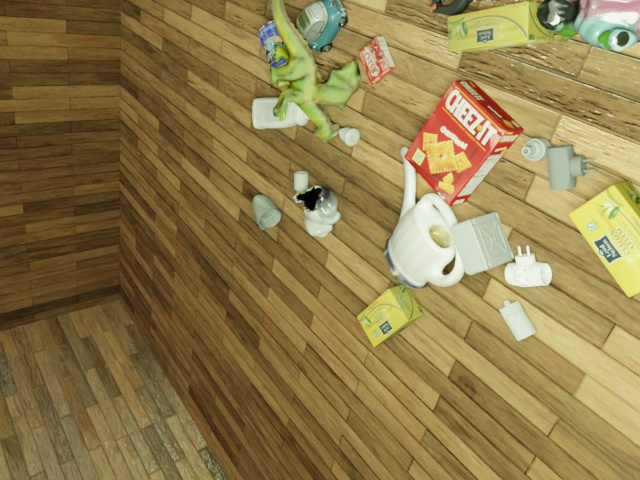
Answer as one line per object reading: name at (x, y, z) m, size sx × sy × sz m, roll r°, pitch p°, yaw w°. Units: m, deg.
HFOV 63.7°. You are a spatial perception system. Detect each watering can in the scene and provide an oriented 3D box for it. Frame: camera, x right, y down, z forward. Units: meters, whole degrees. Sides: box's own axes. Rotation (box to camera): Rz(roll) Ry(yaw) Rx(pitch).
watering can at (0.228, -0.033, 1.210) m, size 0.219 × 0.104 × 0.355 m, roll -58°, pitch 43°, yaw 45°

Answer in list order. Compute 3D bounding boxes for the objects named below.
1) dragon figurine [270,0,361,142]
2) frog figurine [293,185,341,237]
dragon figurine at (-0.011, -0.441, 1.353) m, size 0.243 × 0.125 × 0.401 m, roll 7°, pitch 125°, yaw 9°
frog figurine at (0.005, -0.075, 1.499) m, size 0.138 × 0.124 × 0.156 m, roll 16°, pitch 149°, yaw 40°
